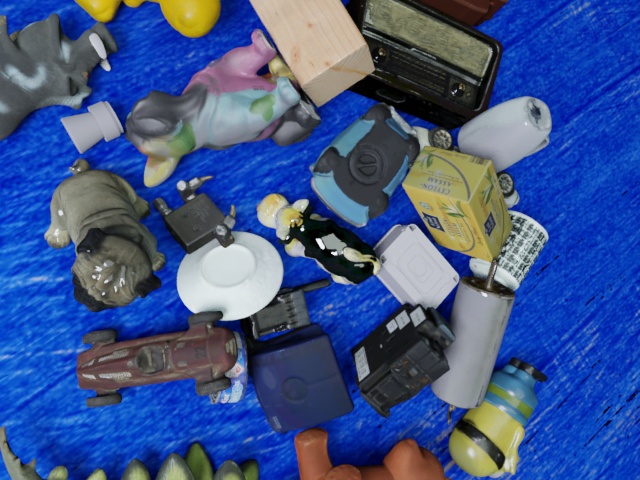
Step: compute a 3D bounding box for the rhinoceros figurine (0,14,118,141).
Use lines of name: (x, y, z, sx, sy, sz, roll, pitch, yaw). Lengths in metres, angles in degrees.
rhinoceros figurine: (-0.319, -0.187, 0.601, 0.190, 0.073, 0.112, -43, 100, -16)

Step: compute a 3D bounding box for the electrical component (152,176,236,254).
electrical component: (-0.148, -0.031, 0.654, 0.078, 0.045, 0.102, -29, 69, -22)

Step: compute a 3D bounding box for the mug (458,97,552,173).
mug: (0.258, -0.137, 0.711, 0.109, 0.107, 0.081, 15, 70, -20)

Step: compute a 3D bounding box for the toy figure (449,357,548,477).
toy figure: (0.254, 0.253, 0.779, 0.089, 0.082, 0.180, 32, 82, -4)

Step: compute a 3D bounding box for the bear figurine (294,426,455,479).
bear figurine: (0.079, 0.294, 0.680, 0.196, 0.120, 0.131, -12, 111, -22)

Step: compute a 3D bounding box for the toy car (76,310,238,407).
toy car: (-0.189, 0.134, 0.600, 0.202, 0.053, 0.089, -10, 81, 11)

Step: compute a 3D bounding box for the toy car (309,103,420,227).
toy car: (0.050, -0.098, 0.709, 0.109, 0.103, 0.161, 39, 76, -15)

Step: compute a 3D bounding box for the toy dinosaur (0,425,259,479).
toy dinosaur: (-0.153, 0.346, 0.623, 0.471, 0.105, 0.198, 27, 71, -26)

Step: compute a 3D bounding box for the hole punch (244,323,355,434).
hole punch: (-0.026, 0.176, 0.681, 0.116, 0.092, 0.142, -22, 98, -15)

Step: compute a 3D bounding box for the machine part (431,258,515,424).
machine part: (0.210, 0.141, 0.745, 0.079, 0.079, 0.243, 7, 104, -19)

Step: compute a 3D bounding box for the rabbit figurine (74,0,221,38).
rabbit figurine: (-0.186, -0.303, 0.631, 0.173, 0.121, 0.162, 35, 53, 5)

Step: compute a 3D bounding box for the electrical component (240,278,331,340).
electrical component: (-0.042, 0.086, 0.687, 0.119, 0.075, 0.047, -13, 92, -23)

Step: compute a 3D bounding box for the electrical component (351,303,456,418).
electrical component: (0.108, 0.145, 0.691, 0.134, 0.115, 0.058, -41, 105, 12)

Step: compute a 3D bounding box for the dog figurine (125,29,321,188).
dog figurine: (-0.125, -0.144, 0.655, 0.219, 0.191, 0.108, -27, 78, 10)

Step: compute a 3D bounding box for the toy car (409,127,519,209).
toy car: (0.198, -0.098, 0.777, 0.201, 0.073, 0.056, 31, 75, -15)

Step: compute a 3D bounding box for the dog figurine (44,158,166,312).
dog figurine: (-0.229, -0.016, 0.563, 0.121, 0.190, 0.172, -36, 98, -17)

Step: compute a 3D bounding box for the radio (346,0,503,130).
radio: (0.137, -0.252, 0.763, 0.229, 0.073, 0.131, 17, 82, -18)

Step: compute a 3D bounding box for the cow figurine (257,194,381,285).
cow figurine: (-0.003, -0.001, 0.691, 0.167, 0.098, 0.068, 31, 84, -16)

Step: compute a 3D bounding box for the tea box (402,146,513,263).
tea box: (0.189, -0.044, 0.718, 0.068, 0.098, 0.169, -60, 141, -12)

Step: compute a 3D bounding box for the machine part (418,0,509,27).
machine part: (0.180, -0.416, 0.771, 0.201, 0.087, 0.201, 16, 79, -17)
